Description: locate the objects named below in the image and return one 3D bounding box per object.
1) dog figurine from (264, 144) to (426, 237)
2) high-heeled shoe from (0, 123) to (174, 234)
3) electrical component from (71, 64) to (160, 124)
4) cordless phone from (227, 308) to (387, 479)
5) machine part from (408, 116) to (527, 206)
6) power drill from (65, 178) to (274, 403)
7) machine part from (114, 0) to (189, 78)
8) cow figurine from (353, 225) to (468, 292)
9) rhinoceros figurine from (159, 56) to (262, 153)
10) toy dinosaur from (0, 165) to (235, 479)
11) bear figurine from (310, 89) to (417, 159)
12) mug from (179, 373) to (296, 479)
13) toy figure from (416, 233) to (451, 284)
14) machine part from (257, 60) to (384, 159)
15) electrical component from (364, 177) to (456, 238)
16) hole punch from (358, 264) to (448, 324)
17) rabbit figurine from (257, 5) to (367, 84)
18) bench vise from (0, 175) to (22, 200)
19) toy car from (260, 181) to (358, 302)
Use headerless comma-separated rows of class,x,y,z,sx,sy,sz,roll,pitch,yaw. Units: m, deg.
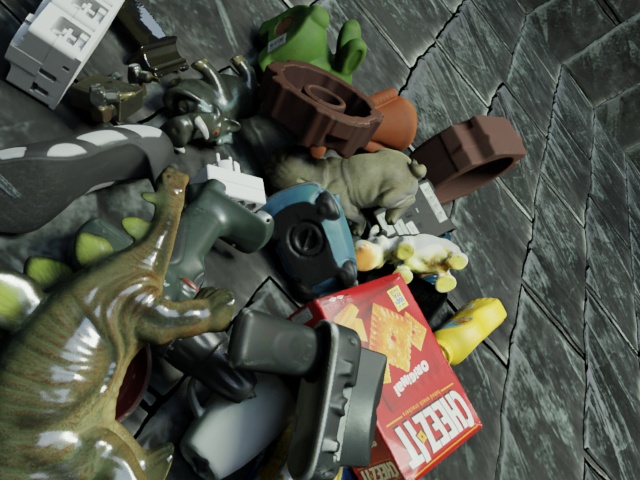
dog figurine,0.036,-0.096,0.772,0.190,0.172,0.121,23,41,-43
high-heeled shoe,-0.268,-0.083,0.545,0.249,0.086,0.145,-3,39,-31
electrical component,-0.233,-0.170,0.611,0.078,0.045,0.102,25,36,7
cordless phone,-0.022,0.136,0.467,0.184,0.089,0.146,31,67,-55
machine part,0.253,-0.140,0.984,0.201,0.201,0.087,-12,73,-47
power drill,-0.127,0.037,0.571,0.232,0.086,0.207,35,46,-2
machine part,-0.238,-0.274,0.704,0.138,0.039,0.084,55,46,-6
cow figurine,0.122,0.017,0.794,0.167,0.068,0.098,11,25,-7
rhinoceros figurine,-0.145,-0.177,0.715,0.112,0.073,0.190,63,35,-15
toy dinosaur,-0.195,0.142,0.379,0.198,0.105,0.471,21,67,-18
bear figurine,0.059,-0.194,0.912,0.196,0.132,0.120,-6,106,-16
mug,-0.092,0.177,0.541,0.109,0.081,0.107,56,47,-9
toy figure,0.194,0.047,0.922,0.064,0.058,0.154,31,52,-16
machine part,0.000,-0.185,0.746,0.179,0.056,0.179,21,33,-14
electrical component,0.137,-0.035,0.883,0.134,0.058,0.115,-23,80,-19
hole punch,0.110,0.104,0.792,0.116,0.092,0.142,30,37,21
rabbit figurine,0.000,-0.303,0.892,0.170,0.159,0.121,38,32,-44
bench vise,-0.296,0.009,0.334,0.129,0.240,0.224,41,28,-14
toy car,-0.001,-0.002,0.726,0.161,0.109,0.103,64,22,-7
